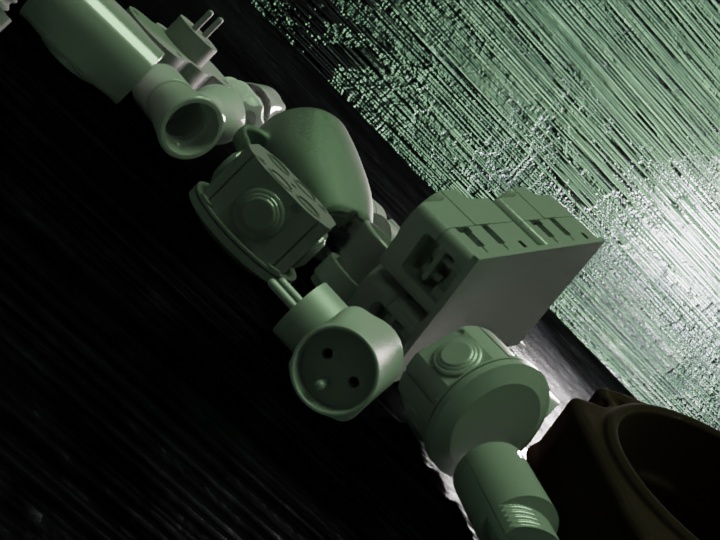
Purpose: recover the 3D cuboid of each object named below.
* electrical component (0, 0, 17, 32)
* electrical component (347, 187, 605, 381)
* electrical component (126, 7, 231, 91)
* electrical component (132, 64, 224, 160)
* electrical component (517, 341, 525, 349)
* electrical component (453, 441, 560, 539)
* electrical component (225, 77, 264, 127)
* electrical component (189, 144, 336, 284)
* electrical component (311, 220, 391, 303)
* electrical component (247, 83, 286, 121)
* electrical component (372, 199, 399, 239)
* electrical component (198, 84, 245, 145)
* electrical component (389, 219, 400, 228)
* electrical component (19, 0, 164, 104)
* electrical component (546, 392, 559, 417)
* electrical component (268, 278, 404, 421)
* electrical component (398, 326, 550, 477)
[{"bbox_3d":[-0.153,-0.100,0.411,0.040,0.078,0.040,44,-6,6],"label":"electrical component"},{"bbox_3d":[0.075,0.005,0.722,0.060,0.105,0.186,47,28,22],"label":"electrical component"},{"bbox_3d":[-0.130,-0.160,0.785,0.052,0.074,0.138,48,9,12],"label":"electrical component"},{"bbox_3d":[-0.121,-0.105,0.694,0.044,0.044,0.065,37,8,-46],"label":"electrical component"},{"bbox_3d":[0.097,0.033,1.018,0.121,0.063,0.078,38,12,-43],"label":"electrical component"},{"bbox_3d":[0.081,0.131,0.568,0.043,0.043,0.081,42,10,-26],"label":"electrical component"},{"bbox_3d":[-0.109,-0.139,0.891,0.043,0.043,0.062,35,13,-51],"label":"electrical component"},{"bbox_3d":[-0.056,-0.032,0.629,0.080,0.051,0.080,45,9,-9],"label":"electrical component"},{"bbox_3d":[0.000,0.000,0.736,0.045,0.055,0.045,45,9,-9],"label":"electrical component"},{"bbox_3d":[-0.085,-0.137,0.993,0.079,0.043,0.077,46,9,-3],"label":"electrical component"},{"bbox_3d":[-0.017,-0.048,0.882,0.074,0.052,0.138,36,13,-50],"label":"electrical component"},{"bbox_3d":[-0.110,-0.108,0.757,0.044,0.044,0.065,46,13,-1],"label":"electrical component"},{"bbox_3d":[0.009,-0.035,0.978,0.055,0.045,0.045,48,9,8],"label":"electrical component"},{"bbox_3d":[-0.163,-0.147,0.667,0.077,0.044,0.079,44,9,-16],"label":"electrical component"},{"bbox_3d":[0.130,0.102,0.929,0.077,0.043,0.079,47,9,7],"label":"electrical component"},{"bbox_3d":[-0.017,0.033,0.543,0.079,0.043,0.077,47,9,7],"label":"electrical component"},{"bbox_3d":[0.065,0.076,0.626,0.080,0.080,0.051,39,6,-41],"label":"electrical component"}]
